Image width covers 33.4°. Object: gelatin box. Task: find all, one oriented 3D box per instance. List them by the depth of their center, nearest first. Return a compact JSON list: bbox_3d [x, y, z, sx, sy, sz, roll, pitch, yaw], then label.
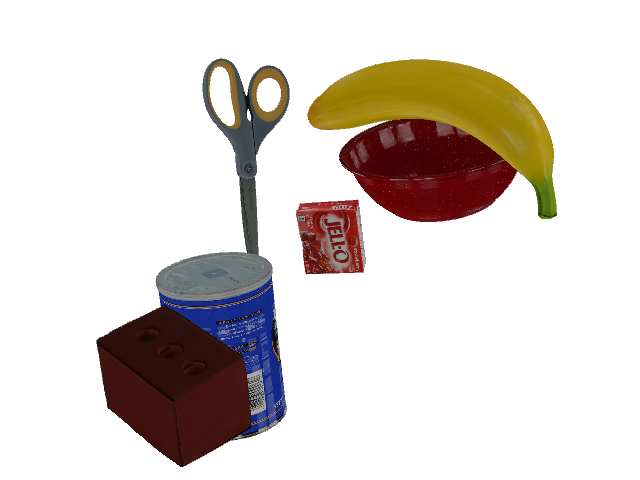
[{"bbox_3d":[0.013,-0.003,1.288,0.073,0.089,0.030,-2,29,11],"label":"gelatin box"}]

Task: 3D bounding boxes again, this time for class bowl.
[{"bbox_3d":[0.099,-0.059,0.890,0.162,0.055,0.162,-10,24,4],"label":"bowl"}]

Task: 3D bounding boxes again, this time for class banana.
[{"bbox_3d":[0.069,-0.078,0.656,0.198,0.069,0.037,27,5,40],"label":"banana"}]

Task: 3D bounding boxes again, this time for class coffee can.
[{"bbox_3d":[-0.087,0.093,0.956,0.103,0.140,0.103,-5,19,1],"label":"coffee can"}]

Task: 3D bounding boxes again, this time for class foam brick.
[{"bbox_3d":[-0.085,0.083,0.620,0.052,0.051,0.078,-27,39,-36],"label":"foam brick"}]

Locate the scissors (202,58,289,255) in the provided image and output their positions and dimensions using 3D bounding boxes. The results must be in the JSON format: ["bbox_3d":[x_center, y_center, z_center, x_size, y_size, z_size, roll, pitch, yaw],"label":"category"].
[{"bbox_3d":[-0.057,-0.083,1.042,0.096,0.202,0.016,-21,9,-22],"label":"scissors"}]
